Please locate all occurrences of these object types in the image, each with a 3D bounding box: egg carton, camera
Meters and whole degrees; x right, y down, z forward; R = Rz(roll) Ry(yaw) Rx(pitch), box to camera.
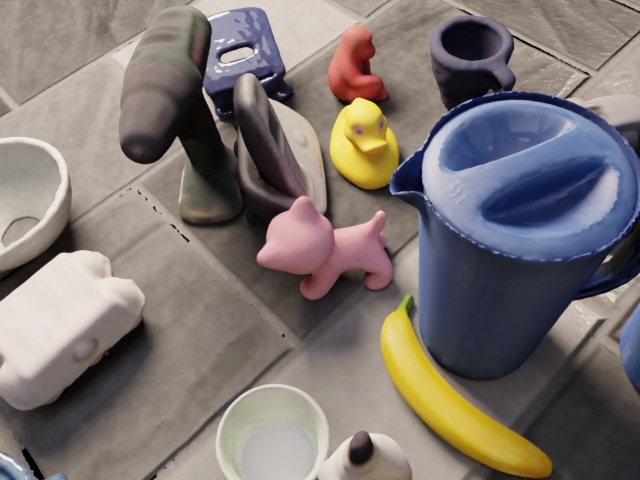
[{"bbox_3d":[-0.245,0.083,0.543,0.107,0.069,0.150,34,67,24],"label":"egg carton"},{"bbox_3d":[0.312,-0.089,0.578,0.137,0.101,0.143,-9,57,0],"label":"camera"}]

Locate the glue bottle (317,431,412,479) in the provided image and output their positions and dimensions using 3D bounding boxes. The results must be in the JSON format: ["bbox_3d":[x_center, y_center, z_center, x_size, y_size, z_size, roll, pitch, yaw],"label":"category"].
[{"bbox_3d":[0.029,0.163,0.402,0.078,0.173,0.037,-29,59,-12],"label":"glue bottle"}]

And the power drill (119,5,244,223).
[{"bbox_3d":[-0.132,-0.112,0.573,0.075,0.209,0.229,-5,57,3],"label":"power drill"}]

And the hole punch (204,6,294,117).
[{"bbox_3d":[-0.098,-0.221,0.710,0.109,0.091,0.101,-20,58,-7],"label":"hole punch"}]

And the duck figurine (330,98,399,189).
[{"bbox_3d":[0.048,-0.119,0.633,0.077,0.086,0.104,-19,57,-6],"label":"duck figurine"}]

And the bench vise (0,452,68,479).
[{"bbox_3d":[-0.284,0.220,0.370,0.121,0.220,0.208,35,67,25],"label":"bench vise"}]

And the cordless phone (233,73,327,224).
[{"bbox_3d":[-0.048,-0.112,0.579,0.094,0.185,0.147,-10,57,0],"label":"cordless phone"}]

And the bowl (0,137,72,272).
[{"bbox_3d":[-0.339,-0.027,0.620,0.167,0.075,0.167,-3,57,4],"label":"bowl"}]

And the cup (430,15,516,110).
[{"bbox_3d":[0.177,-0.186,0.657,0.092,0.095,0.117,-28,59,-11],"label":"cup"}]

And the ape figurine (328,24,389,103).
[{"bbox_3d":[0.045,-0.216,0.691,0.076,0.092,0.078,1,58,7],"label":"ape figurine"}]

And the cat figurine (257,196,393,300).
[{"bbox_3d":[0.005,0.002,0.541,0.128,0.118,0.067,-12,57,-2],"label":"cat figurine"}]
